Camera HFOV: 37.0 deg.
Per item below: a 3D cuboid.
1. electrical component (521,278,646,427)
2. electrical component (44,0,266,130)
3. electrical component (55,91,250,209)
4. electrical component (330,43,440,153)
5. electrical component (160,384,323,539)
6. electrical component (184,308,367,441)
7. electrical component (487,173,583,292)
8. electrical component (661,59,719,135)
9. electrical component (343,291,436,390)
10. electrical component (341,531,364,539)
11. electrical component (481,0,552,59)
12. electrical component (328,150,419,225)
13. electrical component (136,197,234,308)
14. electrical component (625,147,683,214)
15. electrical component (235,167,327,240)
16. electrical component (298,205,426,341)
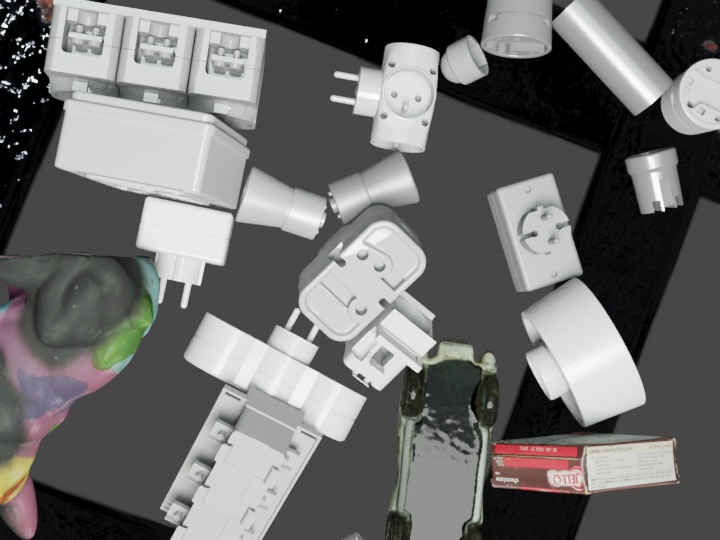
[{"bbox_3d":[0.161,0.067,0.814,0.060,0.108,0.108,-28,91,0],"label":"electrical component"},{"bbox_3d":[-0.148,-0.148,0.797,0.150,0.089,0.061,8,87,-5],"label":"electrical component"},{"bbox_3d":[-0.147,-0.084,0.776,0.109,0.109,0.056,11,88,8],"label":"electrical component"},{"bbox_3d":[0.017,-0.136,0.836,0.079,0.044,0.077,9,87,-5],"label":"electrical component"},{"bbox_3d":[-0.091,0.154,0.781,0.079,0.063,0.121,28,114,-4],"label":"electrical component"},{"bbox_3d":[-0.056,0.066,0.818,0.138,0.052,0.073,29,85,-4],"label":"electrical component"},{"bbox_3d":[0.139,-0.030,0.829,0.047,0.076,0.083,-17,90,-6],"label":"electrical component"},{"bbox_3d":[0.273,-0.136,0.860,0.055,0.047,0.055,0,88,-6],"label":"electrical component"},{"bbox_3d":[0.021,0.053,0.817,0.042,0.081,0.064,40,110,-14],"label":"electrical component"},{"bbox_3d":[-0.007,0.255,0.791,0.060,0.108,0.108,-26,91,0],"label":"electrical component"},{"bbox_3d":[0.124,-0.197,0.844,0.055,0.055,0.047,6,84,-5],"label":"electrical component"},{"bbox_3d":[0.008,-0.062,0.835,0.065,0.044,0.044,-22,90,-1],"label":"electrical component"},{"bbox_3d":[-0.135,-0.010,0.815,0.066,0.047,0.076,12,88,-5],"label":"electrical component"},{"bbox_3d":[0.236,-0.071,0.859,0.040,0.040,0.046,-15,96,-6],"label":"electrical component"},{"bbox_3d":[-0.059,-0.049,0.828,0.065,0.044,0.044,18,86,-9],"label":"electrical component"},{"bbox_3d":[0.000,0.000,0.809,0.095,0.059,0.054,-44,106,10],"label":"electrical component"}]
